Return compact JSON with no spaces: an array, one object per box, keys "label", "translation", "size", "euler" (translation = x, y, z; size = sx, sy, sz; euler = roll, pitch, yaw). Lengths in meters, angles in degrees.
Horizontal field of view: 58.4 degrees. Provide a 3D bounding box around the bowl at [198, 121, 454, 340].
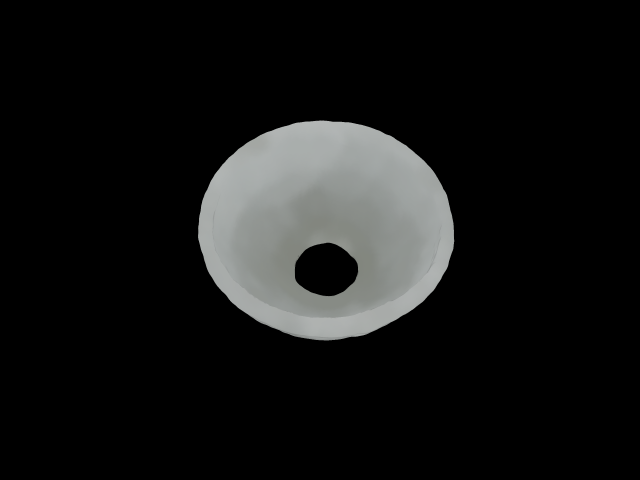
[{"label":"bowl","translation":[0.004,0.001,0.400],"size":[0.167,0.075,0.167],"euler":[0,58,0]}]
